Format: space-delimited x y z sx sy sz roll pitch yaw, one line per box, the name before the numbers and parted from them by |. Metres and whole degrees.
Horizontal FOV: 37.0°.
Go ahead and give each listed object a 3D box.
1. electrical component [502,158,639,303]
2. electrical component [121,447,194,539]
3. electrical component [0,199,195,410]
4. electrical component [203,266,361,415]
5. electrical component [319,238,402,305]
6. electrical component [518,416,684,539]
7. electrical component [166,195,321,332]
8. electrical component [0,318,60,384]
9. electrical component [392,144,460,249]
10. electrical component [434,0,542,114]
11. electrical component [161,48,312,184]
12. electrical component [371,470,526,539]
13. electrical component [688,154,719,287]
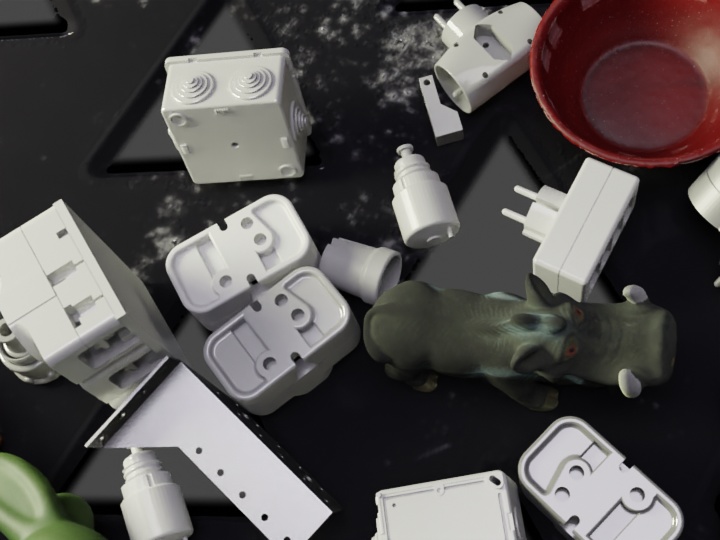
electrical component | 0.134 -0.033 0.722 0.076 0.047 0.083 25 76 17
electrical component | -0.137 0.148 0.704 0.040 0.040 0.078 -22 68 1
electrical component | -0.171 0.033 0.693 0.062 0.150 0.089 -33 69 -4
electrical component | -0.049 0.049 0.715 0.095 0.059 0.053 -38 69 -5
electrical component | 0.000 0.000 0.737 0.046 0.040 0.040 19 74 21
electrical component | 0.144 0.140 0.650 0.054 0.059 0.095 -45 69 -8
electrical component | -0.077 -0.002 0.739 0.095 0.059 0.053 -29 68 -2
electrical component | -0.231 0.050 0.744 0.048 0.062 0.048 -3 70 8
electrical component | 0.042 -0.051 0.748 0.040 0.040 0.078 -17 68 3
electrical component | 0.086 -0.165 0.780 0.077 0.043 0.079 -37 68 -5
electrical component | -0.086 -0.105 0.759 0.100 0.099 0.048 -3 57 9
electrical component | 0.052 0.164 0.660 0.096 0.061 0.061 -13 68 13
electrical component | 0.257 -0.007 0.687 0.073 0.052 0.138 -55 50 35
